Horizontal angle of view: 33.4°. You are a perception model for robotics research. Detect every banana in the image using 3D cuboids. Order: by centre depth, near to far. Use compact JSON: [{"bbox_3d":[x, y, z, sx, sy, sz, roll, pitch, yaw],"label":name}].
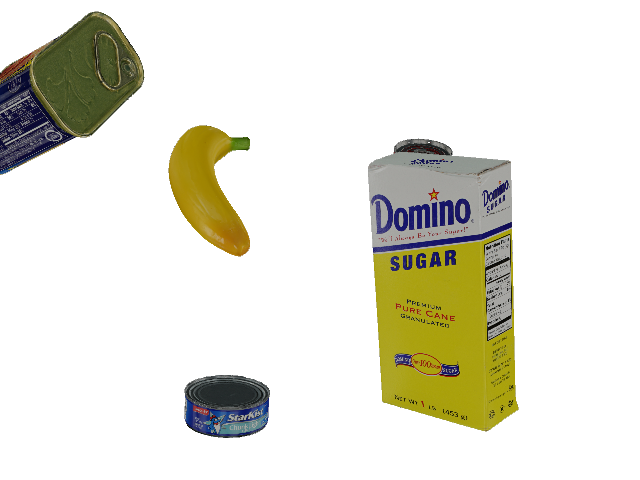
[{"bbox_3d":[-0.091,-0.051,0.880,0.069,0.037,0.198,5,32,-6],"label":"banana"}]

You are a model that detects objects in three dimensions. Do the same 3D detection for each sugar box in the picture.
[{"bbox_3d":[0.082,0.032,0.719,0.094,0.176,0.048,8,22,41],"label":"sugar box"}]

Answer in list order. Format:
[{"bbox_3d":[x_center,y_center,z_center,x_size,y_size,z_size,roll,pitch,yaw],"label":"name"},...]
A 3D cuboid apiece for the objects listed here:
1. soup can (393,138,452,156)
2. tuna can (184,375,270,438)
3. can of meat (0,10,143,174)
[{"bbox_3d":[0.117,-0.060,1.258,0.068,0.102,0.068,2,27,-1],"label":"soup can"},{"bbox_3d":[-0.094,0.166,1.069,0.086,0.034,0.086,3,14,-1],"label":"tuna can"},{"bbox_3d":[-0.175,-0.093,0.686,0.084,0.057,0.102,-21,24,31],"label":"can of meat"}]
